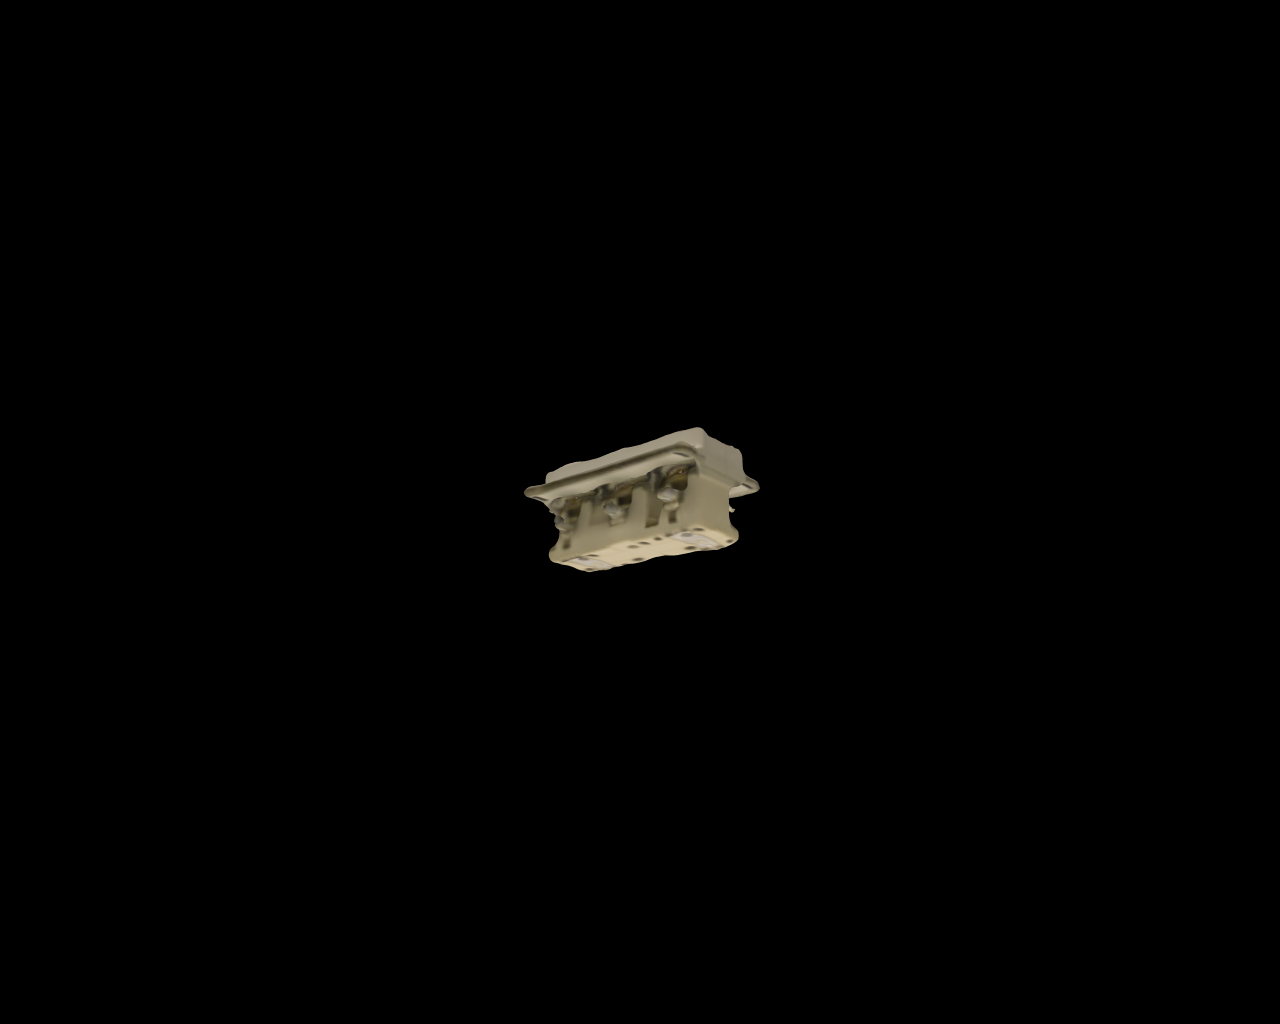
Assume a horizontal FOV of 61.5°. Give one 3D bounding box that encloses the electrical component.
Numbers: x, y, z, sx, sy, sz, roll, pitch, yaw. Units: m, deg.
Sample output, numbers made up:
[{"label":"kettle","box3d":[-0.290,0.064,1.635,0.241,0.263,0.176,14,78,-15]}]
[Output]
[{"label":"electrical component","box3d":[0.001,-0.003,0.650,0.121,0.063,0.078,-13,-22,36]}]
